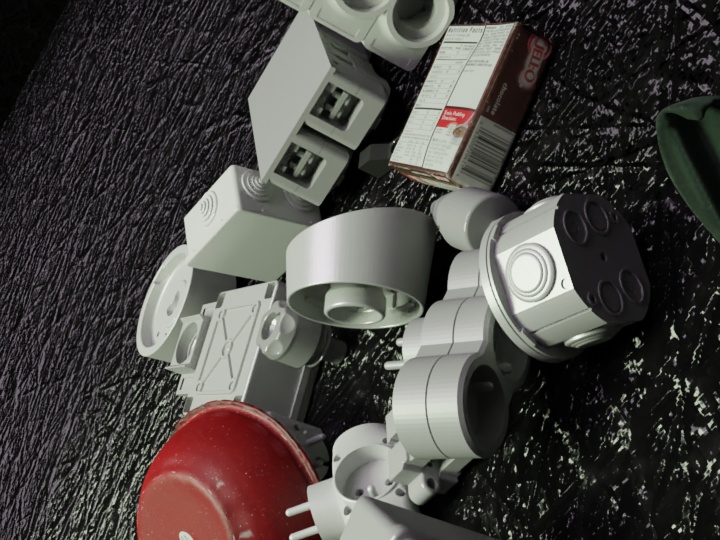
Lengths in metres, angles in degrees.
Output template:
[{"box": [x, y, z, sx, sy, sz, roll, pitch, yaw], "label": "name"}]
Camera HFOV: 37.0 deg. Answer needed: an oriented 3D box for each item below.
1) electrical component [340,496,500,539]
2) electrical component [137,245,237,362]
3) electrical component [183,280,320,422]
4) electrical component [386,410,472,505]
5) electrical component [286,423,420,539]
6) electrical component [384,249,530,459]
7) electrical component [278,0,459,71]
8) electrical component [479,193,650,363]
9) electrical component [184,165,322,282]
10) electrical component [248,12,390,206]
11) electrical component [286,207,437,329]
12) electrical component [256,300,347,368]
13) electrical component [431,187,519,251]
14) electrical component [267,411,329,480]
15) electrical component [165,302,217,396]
[{"box": [0.032, 0.175, 0.498, 0.108, 0.109, 0.056, -67, 24, 0], "label": "electrical component"}, {"box": [-0.153, 0.037, 0.988, 0.108, 0.060, 0.108, -41, 37, 40], "label": "electrical component"}, {"box": [-0.080, 0.070, 0.837, 0.109, 0.056, 0.108, -12, 59, 57], "label": "electrical component"}, {"box": [0.045, 0.091, 0.610, 0.055, 0.048, 0.066, -52, 29, 41], "label": "electrical component"}, {"box": [-0.006, 0.139, 0.640, 0.079, 0.044, 0.077, -20, 39, 4], "label": "electrical component"}, {"box": [0.047, 0.042, 0.574, 0.074, 0.052, 0.138, -8, 35, 34], "label": "electrical component"}, {"box": [-0.002, -0.229, 0.825, 0.089, 0.150, 0.061, -56, 28, 20], "label": "electrical component"}, {"box": [0.102, 0.002, 0.539, 0.051, 0.080, 0.080, -29, 45, 43], "label": "electrical component"}, {"box": [-0.089, -0.038, 0.893, 0.100, 0.100, 0.048, -41, 49, 40], "label": "electrical component"}, {"box": [-0.037, -0.142, 0.902, 0.105, 0.060, 0.186, -56, 23, 20], "label": "electrical component"}, {"box": [0.000, 0.000, 0.708, 0.099, 0.099, 0.064, -26, 54, 52], "label": "electrical component"}, {"box": [-0.039, 0.050, 0.773, 0.043, 0.062, 0.043, -41, 37, 40], "label": "electrical component"}, {"box": [0.067, -0.032, 0.669, 0.040, 0.040, 0.078, -66, 27, 2], "label": "electrical component"}, {"box": [-0.047, 0.133, 0.739, 0.077, 0.047, 0.065, -33, 43, 46], "label": "electrical component"}, {"box": [-0.121, 0.070, 0.903, 0.042, 0.064, 0.081, -11, 60, 56], "label": "electrical component"}]
